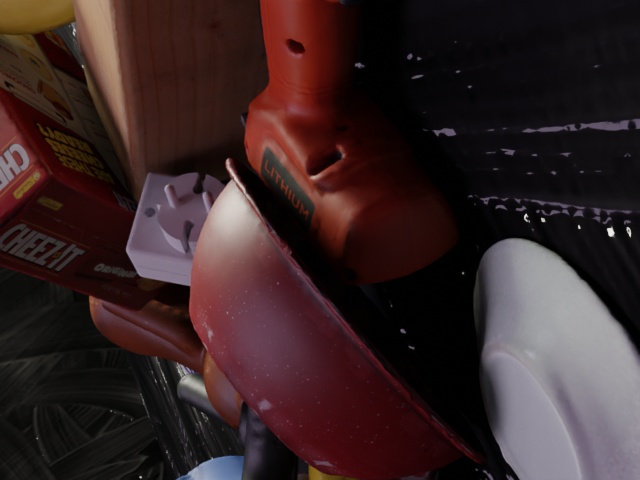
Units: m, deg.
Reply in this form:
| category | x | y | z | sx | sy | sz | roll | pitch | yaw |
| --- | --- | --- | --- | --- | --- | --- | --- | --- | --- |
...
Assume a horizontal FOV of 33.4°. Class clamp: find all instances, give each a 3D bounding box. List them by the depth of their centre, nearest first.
| category | x | y | z | sx | sy | sz | roll | pitch | yaw |
| --- | --- | --- | --- | --- | --- | --- | --- | --- | --- |
| clamp | -0.023 | 0.100 | 0.568 | 0.164 | 0.036 | 0.210 | -49 | -35 | -87 |
| clamp | -0.046 | 0.137 | 0.791 | 0.120 | 0.039 | 0.172 | 40 | 153 | -7 |

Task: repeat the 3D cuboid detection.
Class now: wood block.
| category | x | y | z | sx | sy | sz | roll | pitch | yaw |
| --- | --- | --- | --- | --- | --- | --- | --- | --- | --- |
| wood block | -0.069 | -0.111 | 0.524 | 0.206 | 0.090 | 0.091 | 104 | 144 | -65 |

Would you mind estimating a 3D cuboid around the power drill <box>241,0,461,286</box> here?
| category | x | y | z | sx | sy | sz | roll | pitch | yaw |
| --- | --- | --- | --- | --- | --- | --- | --- | --- | --- |
| power drill | 0.013 | -0.076 | 0.355 | 0.188 | 0.057 | 0.184 | 87 | 158 | -43 |

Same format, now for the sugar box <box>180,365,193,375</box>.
| category | x | y | z | sx | sy | sz | roll | pitch | yaw |
| --- | --- | --- | --- | --- | --- | --- | --- | --- | --- |
| sugar box | -0.113 | 0.044 | 0.855 | 0.093 | 0.048 | 0.176 | -11 | 112 | 60 |

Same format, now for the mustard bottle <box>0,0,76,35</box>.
| category | x | y | z | sx | sy | sz | roll | pitch | yaw |
| --- | --- | --- | --- | --- | --- | --- | --- | --- | --- |
| mustard bottle | -0.142 | -0.182 | 0.645 | 0.191 | 0.096 | 0.058 | -77 | -33 | -60 |

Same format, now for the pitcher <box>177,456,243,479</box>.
| category | x | y | z | sx | sy | sz | roll | pitch | yaw |
| --- | --- | --- | --- | --- | --- | --- | --- | --- | --- |
| pitcher | -0.043 | 0.315 | 0.952 | 0.243 | 0.149 | 0.145 | 41 | 133 | 54 |

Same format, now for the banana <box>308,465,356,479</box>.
| category | x | y | z | sx | sy | sz | roll | pitch | yaw |
| --- | --- | --- | --- | --- | --- | --- | --- | --- | --- |
| banana | 0.015 | 0.132 | 0.593 | 0.037 | 0.069 | 0.197 | 19 | 169 | 12 |

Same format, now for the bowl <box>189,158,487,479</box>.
| category | x | y | z | sx | sy | sz | roll | pitch | yaw |
| --- | --- | --- | --- | --- | --- | --- | --- | --- | --- |
| bowl | -0.004 | 0.044 | 0.440 | 0.162 | 0.055 | 0.162 | 49 | -177 | -4 |

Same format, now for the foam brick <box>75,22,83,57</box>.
| category | x | y | z | sx | sy | sz | roll | pitch | yaw |
| --- | --- | --- | --- | --- | --- | --- | --- | --- | --- |
| foam brick | -0.110 | -0.127 | 0.670 | 0.051 | 0.078 | 0.053 | 130 | 120 | -75 |

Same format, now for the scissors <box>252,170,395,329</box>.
| category | x | y | z | sx | sy | sz | roll | pitch | yaw |
| --- | --- | --- | --- | --- | --- | --- | --- | --- | --- |
| scissors | -0.004 | 0.001 | 0.584 | 0.202 | 0.016 | 0.096 | 64 | 162 | 19 |

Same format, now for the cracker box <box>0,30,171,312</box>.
| category | x | y | z | sx | sy | sz | roll | pitch | yaw |
| --- | --- | --- | --- | --- | --- | --- | --- | --- | --- |
| cracker box | -0.181 | -0.066 | 0.643 | 0.214 | 0.072 | 0.164 | 53 | -170 | 26 |

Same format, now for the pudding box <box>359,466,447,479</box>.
| category | x | y | z | sx | sy | sz | roll | pitch | yaw |
| --- | --- | --- | --- | --- | --- | --- | --- | --- | --- |
| pudding box | 0.032 | 0.153 | 0.503 | 0.090 | 0.039 | 0.113 | 85 | -157 | -47 |
